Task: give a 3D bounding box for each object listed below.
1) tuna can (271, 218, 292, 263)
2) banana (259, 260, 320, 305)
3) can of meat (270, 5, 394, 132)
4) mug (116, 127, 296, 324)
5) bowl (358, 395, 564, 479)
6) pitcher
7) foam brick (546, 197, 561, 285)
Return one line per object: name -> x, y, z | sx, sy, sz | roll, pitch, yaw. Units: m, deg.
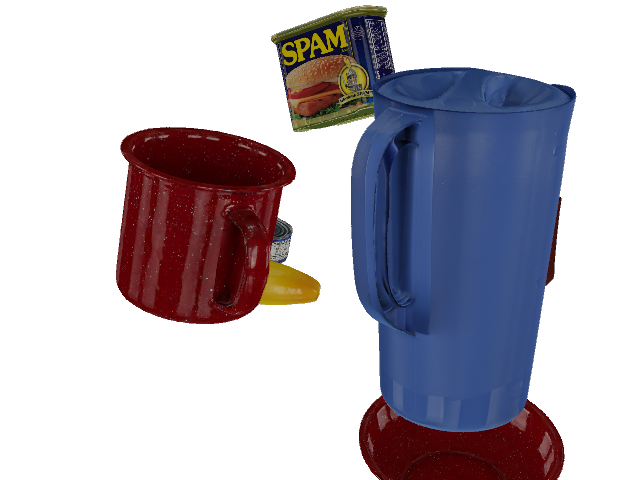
tuna can -> -0.074, -0.003, 1.127 | 0.086, 0.034, 0.086 | 9, 18, -3
banana -> -0.089, 0.013, 0.825 | 0.069, 0.037, 0.198 | -18, 29, -40
can of meat -> 0.014, -0.142, 0.901 | 0.102, 0.084, 0.057 | -11, 0, 37
mug -> -0.059, -0.003, 0.566 | 0.093, 0.081, 0.117 | -4, 27, -34
bowl -> 0.110, 0.179, 0.856 | 0.162, 0.055, 0.162 | 1, 31, -1
pitcher -> 0.091, 0.008, 0.737 | 0.149, 0.243, 0.145 | 0, 21, -1
foam brick -> 0.181, -0.001, 0.952 | 0.053, 0.078, 0.051 | 8, 17, 24
